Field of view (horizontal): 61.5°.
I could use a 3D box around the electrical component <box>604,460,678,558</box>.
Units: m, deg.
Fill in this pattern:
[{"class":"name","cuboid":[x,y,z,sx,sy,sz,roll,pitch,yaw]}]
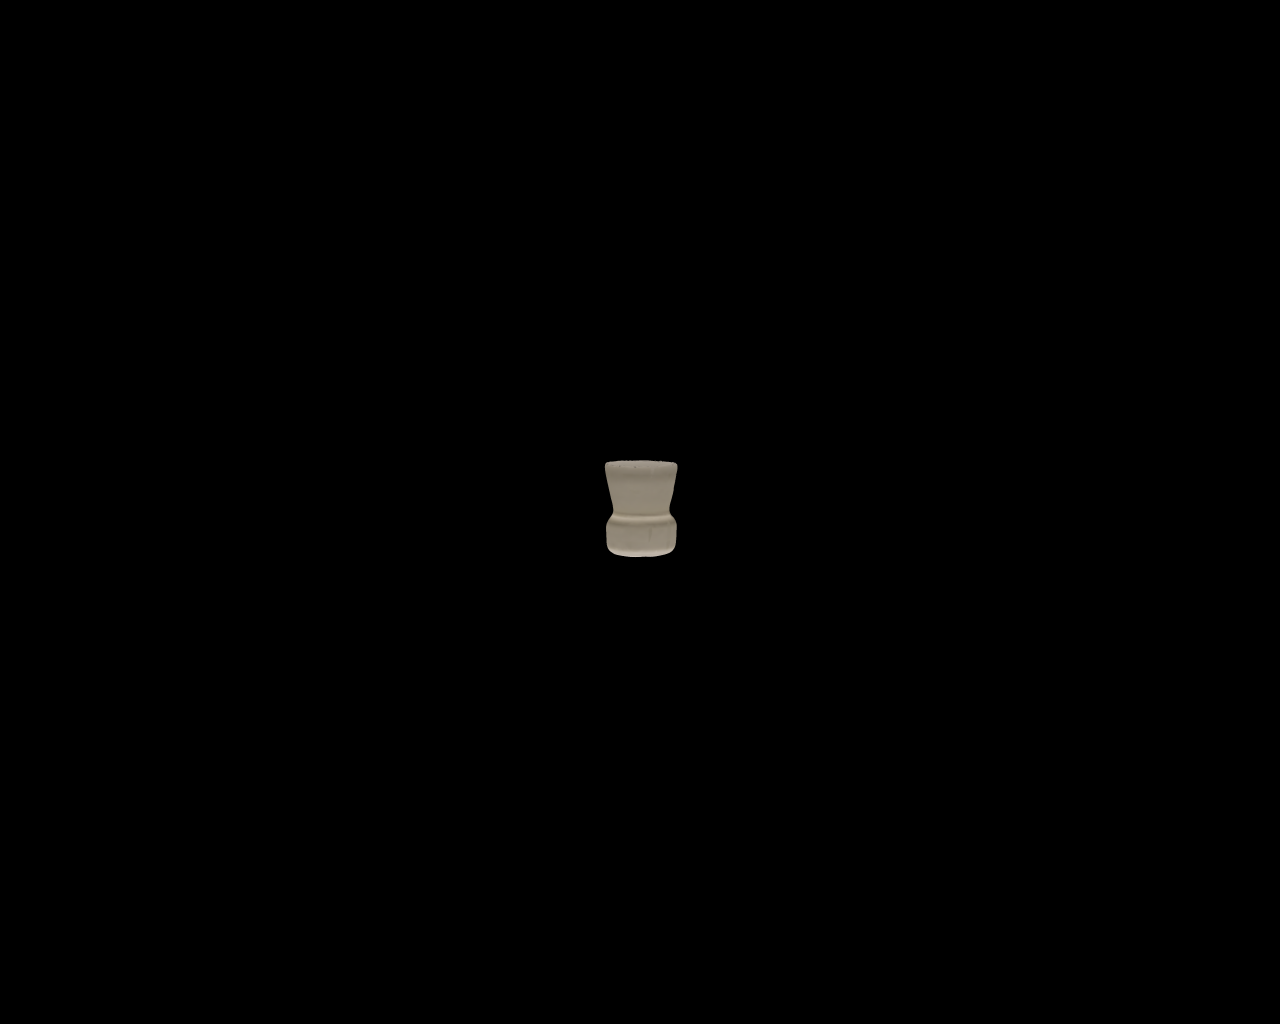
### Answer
[{"class":"electrical component","cuboid":[0.001,-0.003,0.650,0.045,0.055,0.045,0,7,0]}]
